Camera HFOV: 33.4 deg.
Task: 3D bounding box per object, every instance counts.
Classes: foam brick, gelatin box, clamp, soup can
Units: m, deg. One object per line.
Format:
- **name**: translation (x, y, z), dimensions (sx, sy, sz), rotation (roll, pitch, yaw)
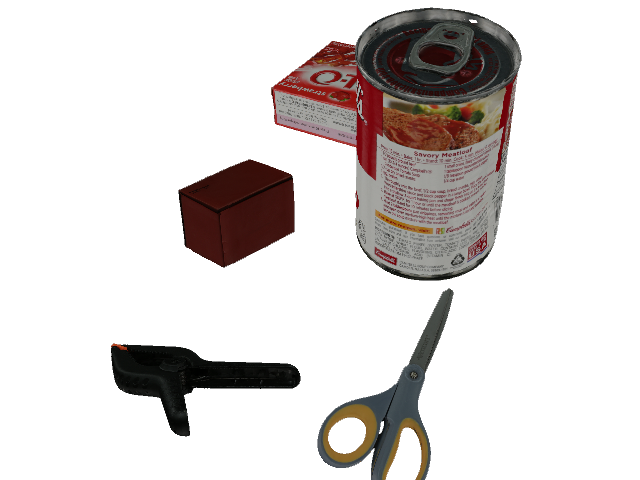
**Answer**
- **foam brick**: translation (-0.065, -0.023, 0.847), dimensions (0.078, 0.051, 0.053), rotation (-27, 37, -35)
- **gelatin box**: translation (0.026, -0.090, 0.660), dimensions (0.089, 0.030, 0.073), rotation (18, 42, 27)
- **clamp**: translation (-0.149, 0.143, 1.084), dimensions (0.210, 0.036, 0.164), rotation (9, 17, 33)
- **soup can**: translation (0.049, -0.041, 0.470), dimensions (0.068, 0.102, 0.068), rotation (-1, 43, 1)

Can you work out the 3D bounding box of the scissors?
- **scissors**: translation (0.053, 0.112, 0.849), dimensions (0.096, 0.201, 0.016), rotation (11, -37, -2)
